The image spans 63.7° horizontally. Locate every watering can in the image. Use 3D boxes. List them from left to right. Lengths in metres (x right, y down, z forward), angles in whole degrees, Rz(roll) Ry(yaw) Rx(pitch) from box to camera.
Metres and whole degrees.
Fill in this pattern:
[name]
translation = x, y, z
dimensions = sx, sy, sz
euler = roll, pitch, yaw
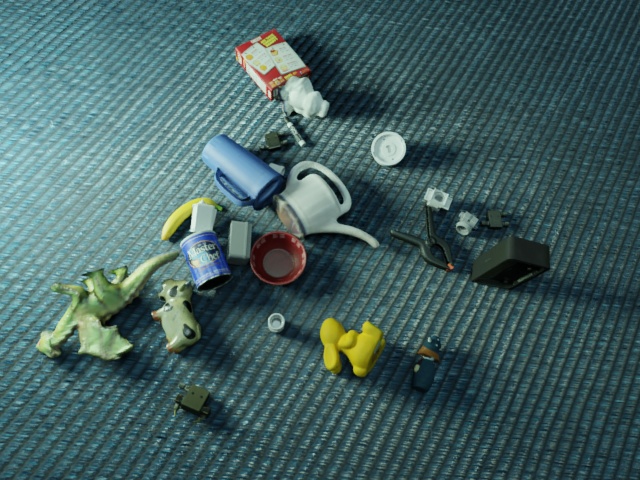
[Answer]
[watering can]
translation = 0.005, -0.077, 1.521
dimensions = 0.226, 0.351, 0.102
euler = -31, -14, -16

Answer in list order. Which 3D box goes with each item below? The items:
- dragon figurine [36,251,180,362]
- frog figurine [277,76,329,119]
[dragon figurine]
translation = -0.546, 0.191, 1.345
dimensions = 0.411, 0.245, 0.121
euler = -17, -12, -4
[frog figurine]
translation = -0.042, -0.457, 1.658
dimensions = 0.159, 0.134, 0.125
euler = 7, 36, 17
